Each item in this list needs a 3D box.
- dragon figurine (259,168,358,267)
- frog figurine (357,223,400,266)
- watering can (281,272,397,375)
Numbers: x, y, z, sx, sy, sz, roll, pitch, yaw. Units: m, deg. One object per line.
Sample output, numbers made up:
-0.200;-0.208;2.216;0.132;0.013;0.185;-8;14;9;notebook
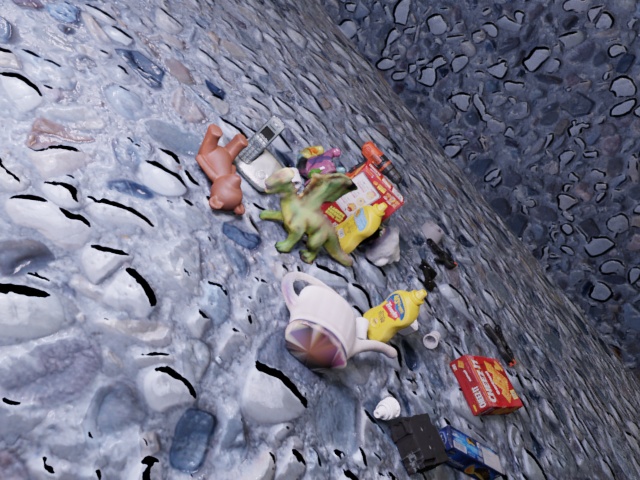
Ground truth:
0.004;-0.067;1.331;0.407;0.239;0.125;22;32;-37;dragon figurine
0.212;0.028;1.638;0.157;0.122;0.140;44;59;-28;frog figurine
0.042;0.211;1.159;0.346;0.102;0.229;40;29;-9;watering can
